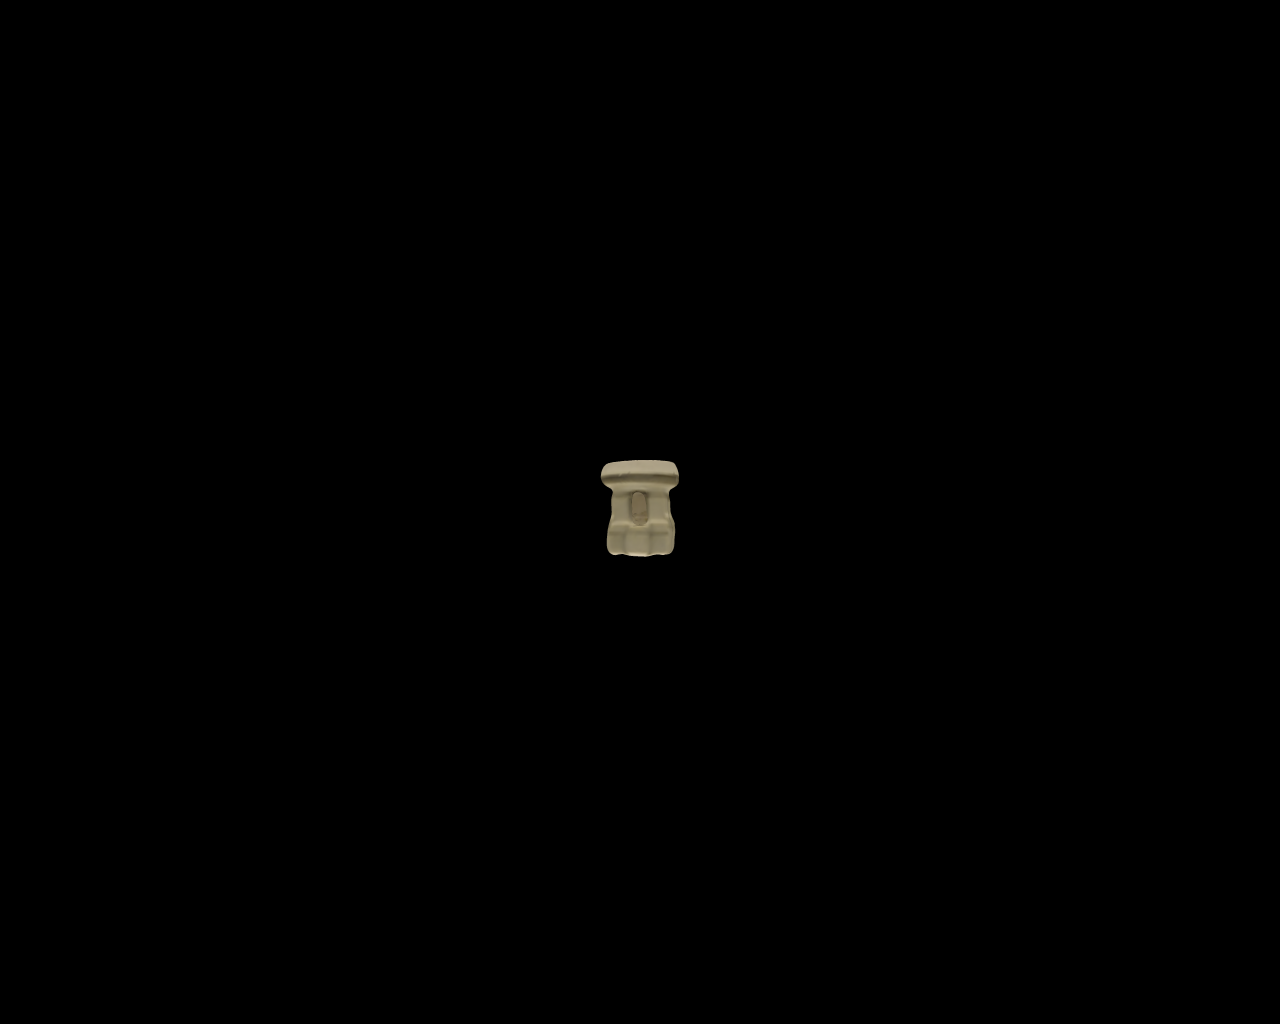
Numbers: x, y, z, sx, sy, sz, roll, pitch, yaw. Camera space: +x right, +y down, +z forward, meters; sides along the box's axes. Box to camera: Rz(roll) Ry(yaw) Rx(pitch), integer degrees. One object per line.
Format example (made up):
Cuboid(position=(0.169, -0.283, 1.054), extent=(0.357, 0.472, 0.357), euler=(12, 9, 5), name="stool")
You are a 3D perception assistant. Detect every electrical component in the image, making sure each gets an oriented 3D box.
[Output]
Cuboid(position=(0.001, -0.003, 0.650), extent=(0.048, 0.055, 0.066), euler=(0, -2, 4), name="electrical component")
